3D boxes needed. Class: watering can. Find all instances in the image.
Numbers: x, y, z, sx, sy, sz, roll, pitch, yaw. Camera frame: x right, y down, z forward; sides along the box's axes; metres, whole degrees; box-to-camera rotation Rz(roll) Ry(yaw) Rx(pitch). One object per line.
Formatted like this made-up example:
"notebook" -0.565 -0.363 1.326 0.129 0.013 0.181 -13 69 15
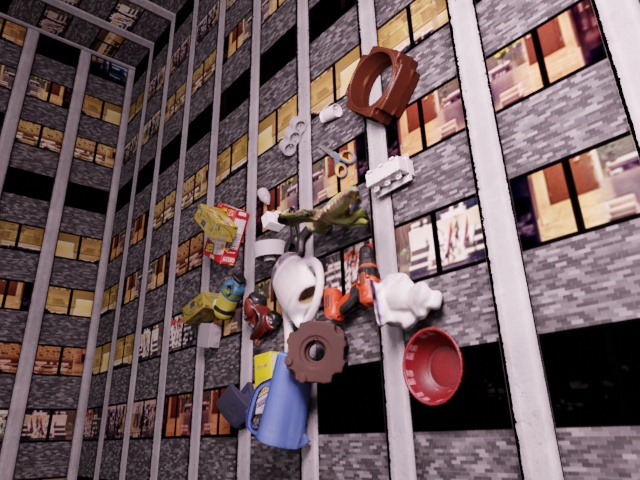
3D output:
"watering can" -0.081 0.186 1.538 0.228 0.104 0.342 52 126 48

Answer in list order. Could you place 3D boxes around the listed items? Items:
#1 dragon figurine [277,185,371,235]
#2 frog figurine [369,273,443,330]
"dragon figurine" 0.004 -0.069 1.372 0.242 0.407 0.123 -15 79 7
"frog figurine" 0.207 0.140 1.213 0.159 0.120 0.141 -11 53 11
